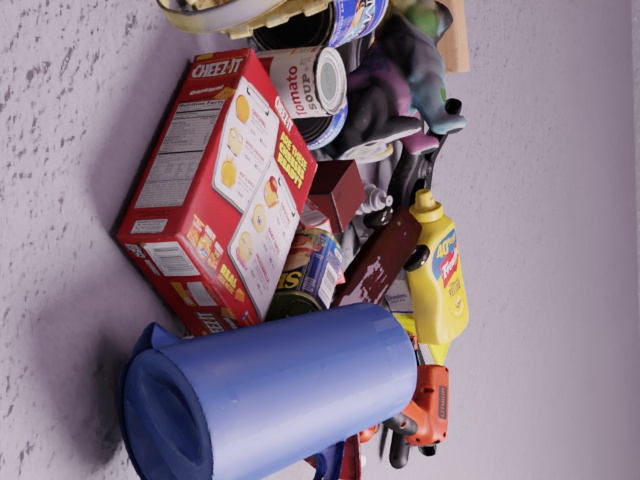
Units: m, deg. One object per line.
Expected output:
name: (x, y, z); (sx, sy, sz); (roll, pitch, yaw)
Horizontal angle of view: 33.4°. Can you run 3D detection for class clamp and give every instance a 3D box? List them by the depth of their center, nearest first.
clamp: (0.128, -0.099, 1.368); (0.164, 0.036, 0.210); (-9, 113, -61)
clamp: (0.113, 0.212, 1.382); (0.120, 0.039, 0.171); (-17, 98, -68)

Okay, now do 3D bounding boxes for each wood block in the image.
wood block: (0.134, -0.312, 1.363); (0.090, 0.091, 0.206); (-34, 119, -72)

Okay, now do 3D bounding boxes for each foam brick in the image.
foam brick: (0.009, -0.048, 1.169); (0.078, 0.051, 0.053); (-54, 135, -51)

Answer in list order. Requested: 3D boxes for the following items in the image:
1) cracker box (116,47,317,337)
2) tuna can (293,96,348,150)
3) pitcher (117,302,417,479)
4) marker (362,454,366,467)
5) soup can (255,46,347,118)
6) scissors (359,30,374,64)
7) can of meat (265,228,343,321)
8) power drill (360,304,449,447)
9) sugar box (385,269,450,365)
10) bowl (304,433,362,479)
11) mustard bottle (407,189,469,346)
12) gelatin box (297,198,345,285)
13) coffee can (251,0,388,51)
cracker box: (-0.086, -0.038, 0.956); (0.164, 0.072, 0.213); (60, 38, -46)
tuna can: (-0.016, -0.135, 1.083); (0.033, 0.086, 0.086); (10, 80, -65)
pitcher: (-0.033, 0.138, 0.891); (0.242, 0.145, 0.149); (-13, 124, -39)
marker: (0.021, 0.239, 1.217); (0.121, 0.020, 0.020); (43, 51, -55)
soup can: (-0.034, -0.150, 1.029); (0.068, 0.102, 0.068); (2, 88, -63)
scissors: (0.073, -0.278, 1.344); (0.096, 0.016, 0.202); (20, 72, -63)
can of meat: (-0.033, 0.039, 1.025); (0.057, 0.102, 0.084); (57, 39, -40)
power drill: (0.085, 0.164, 1.278); (0.187, 0.057, 0.184); (28, 61, -45)
sugar box: (0.132, 0.080, 1.416); (0.093, 0.048, 0.176); (-66, 145, -39)
bowl: (0.003, 0.177, 1.099); (0.162, 0.055, 0.162); (173, -90, -85)
mustard bottle: (0.141, 0.028, 1.325); (0.096, 0.058, 0.191); (-39, 125, -49)
gelatin box: (-0.007, 0.001, 1.104); (0.089, 0.030, 0.073); (-134, -153, -64)
coffee can: (-0.002, -0.245, 1.096); (0.140, 0.103, 0.103); (-39, 123, -57)
